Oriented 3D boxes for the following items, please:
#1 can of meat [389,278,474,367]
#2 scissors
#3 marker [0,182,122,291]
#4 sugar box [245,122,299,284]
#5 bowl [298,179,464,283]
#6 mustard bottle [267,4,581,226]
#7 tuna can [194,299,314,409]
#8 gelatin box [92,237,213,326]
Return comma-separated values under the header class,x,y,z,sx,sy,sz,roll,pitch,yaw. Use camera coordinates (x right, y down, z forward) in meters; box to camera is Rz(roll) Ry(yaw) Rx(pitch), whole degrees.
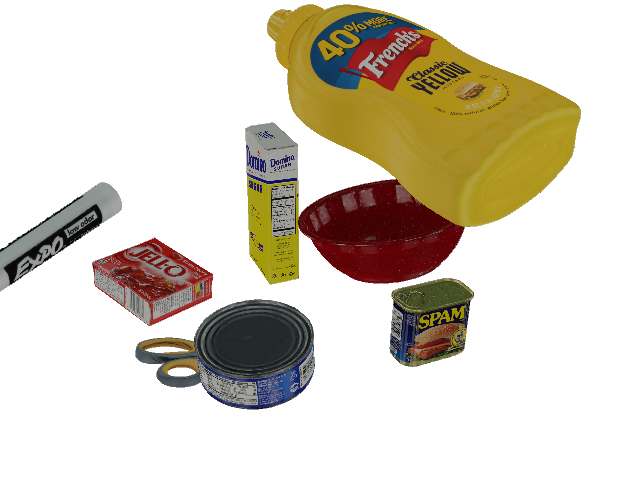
class,x,y,z,sx,sy,sz,roll,pitch,yaw
can of meat,0.136,0.102,1.329,0.101,0.084,0.057,-11,30,-26
scissors,-0.104,0.134,1.190,0.201,0.016,0.096,3,25,-15
marker,-0.150,0.007,0.544,0.020,0.020,0.120,0,30,44
sugar box,-0.059,-0.046,1.301,0.048,0.176,0.093,-11,26,-17
bowl,0.063,-0.004,0.968,0.162,0.055,0.162,-8,21,3
mustard bottle,0.039,-0.083,0.586,0.096,0.058,0.192,-33,51,-30
tuna can,-0.047,0.082,0.767,0.086,0.034,0.086,-2,34,1
gelatin box,-0.154,0.035,0.979,0.073,0.030,0.089,-24,40,-39
